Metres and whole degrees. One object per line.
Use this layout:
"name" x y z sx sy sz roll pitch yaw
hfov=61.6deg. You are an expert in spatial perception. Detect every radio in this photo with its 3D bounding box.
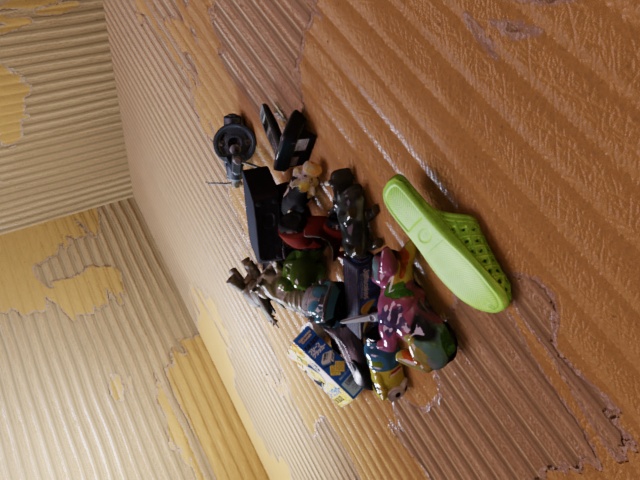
"radio" -0.145 -0.059 1.369 0.131 0.073 0.229 -119 21 -50

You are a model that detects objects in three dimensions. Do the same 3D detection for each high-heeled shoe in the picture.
"high-heeled shoe" 0.082 0.257 1.358 0.145 0.086 0.249 52 -167 -46

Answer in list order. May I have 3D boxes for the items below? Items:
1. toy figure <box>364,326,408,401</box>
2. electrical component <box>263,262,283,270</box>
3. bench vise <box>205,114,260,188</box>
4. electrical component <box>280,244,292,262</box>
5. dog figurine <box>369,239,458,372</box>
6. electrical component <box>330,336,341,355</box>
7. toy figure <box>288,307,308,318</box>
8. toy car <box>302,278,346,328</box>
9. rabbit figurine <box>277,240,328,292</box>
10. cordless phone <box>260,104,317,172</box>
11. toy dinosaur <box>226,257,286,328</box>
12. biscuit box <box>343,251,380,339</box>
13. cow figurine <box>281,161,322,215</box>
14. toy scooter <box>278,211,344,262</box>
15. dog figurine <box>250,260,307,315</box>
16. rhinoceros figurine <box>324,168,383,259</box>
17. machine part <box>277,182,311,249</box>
"toy figure" 0.145 0.275 1.197 0.089 0.082 0.180 -137 26 -70
"electrical component" -0.126 0.092 1.632 0.115 0.058 0.134 53 151 36
"bench vise" -0.243 -0.234 1.523 0.241 0.129 0.223 -119 38 -62
"electrical component" -0.105 0.021 1.547 0.119 0.048 0.074 23 128 55
"dog figurine" 0.167 0.111 0.994 0.192 0.108 0.219 20 121 52
"electrical component" 0.050 0.263 1.426 0.078 0.045 0.102 -96 -1 -68
"toy figure" -0.054 0.191 1.566 0.064 0.058 0.155 38 173 -35
"toy car" 0.012 0.146 1.258 0.103 0.109 0.161 13 171 22
"rabbit figurine" -0.031 0.070 1.337 0.170 0.121 0.159 -124 51 -84
"cordless phone" -0.091 -0.268 1.260 0.184 0.089 0.146 64 155 21
"toy dinosaur" -0.195 0.163 1.702 0.198 0.105 0.471 50 180 -12
"biscuit box" 0.095 0.121 1.202 0.063 0.059 0.202 41 143 48
"cow figurine" -0.048 -0.113 1.252 0.068 0.098 0.167 25 152 -5
"toy scooter" -0.003 -0.004 1.243 0.184 0.075 0.135 -2 137 24
"dog figurine" -0.086 0.151 1.500 0.190 0.121 0.172 39 170 -7
"rhinoceros figurine" 0.067 -0.055 1.115 0.112 0.073 0.190 14 120 66
"machine part" -0.084 -0.066 1.427 0.180 0.056 0.179 43 144 42
